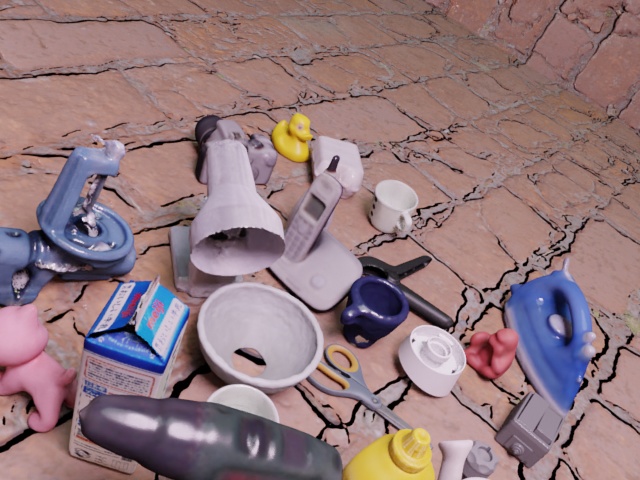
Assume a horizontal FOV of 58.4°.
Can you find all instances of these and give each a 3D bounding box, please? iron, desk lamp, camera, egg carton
[{"bbox_3d":[0.405,0.152,0.955,0.119,0.141,0.258,17,37,-11],"label":"iron"},{"bbox_3d":[-0.136,-0.015,0.785,0.118,0.213,0.203,4,42,-26],"label":"desk lamp"},{"bbox_3d":[-0.166,-0.179,1.062,0.144,0.101,0.136,-4,45,-33],"label":"camera"},{"bbox_3d":[0.032,-0.151,1.169,0.107,0.069,0.150,12,39,-17],"label":"egg carton"}]

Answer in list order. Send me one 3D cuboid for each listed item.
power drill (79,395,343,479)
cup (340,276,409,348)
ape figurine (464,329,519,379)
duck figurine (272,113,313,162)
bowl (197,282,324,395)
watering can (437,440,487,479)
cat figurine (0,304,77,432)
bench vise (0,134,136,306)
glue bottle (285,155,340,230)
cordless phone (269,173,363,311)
[{"bbox_3d":[-0.105,0.223,0.518,0.230,0.208,0.075,12,38,-17],"label":"power drill"},{"bbox_3d":[0.064,0.118,0.838,0.118,0.095,0.091,-17,53,-42],"label":"cup"},{"bbox_3d":[0.276,0.172,0.898,0.076,0.092,0.078,17,37,-10],"label":"ape figurine"},{"bbox_3d":[-0.052,-0.225,1.197,0.078,0.086,0.104,-12,50,-39],"label":"duck figurine"},{"bbox_3d":[-0.083,0.139,0.745,0.168,0.074,0.167,16,38,-12],"label":"bowl"},{"bbox_3d":[0.166,0.296,0.598,0.101,0.194,0.172,-14,51,-40],"label":"watering can"},{"bbox_3d":[-0.305,0.121,0.602,0.127,0.117,0.067,33,37,10],"label":"cat figurine"},{"bbox_3d":[-0.307,-0.016,0.682,0.121,0.219,0.208,38,39,17],"label":"bench vise"},{"bbox_3d":[0.000,-0.071,0.966,0.078,0.173,0.037,-6,46,-35],"label":"glue bottle"},{"bbox_3d":[0.008,0.003,0.870,0.147,0.185,0.094,39,39,18],"label":"cordless phone"}]
